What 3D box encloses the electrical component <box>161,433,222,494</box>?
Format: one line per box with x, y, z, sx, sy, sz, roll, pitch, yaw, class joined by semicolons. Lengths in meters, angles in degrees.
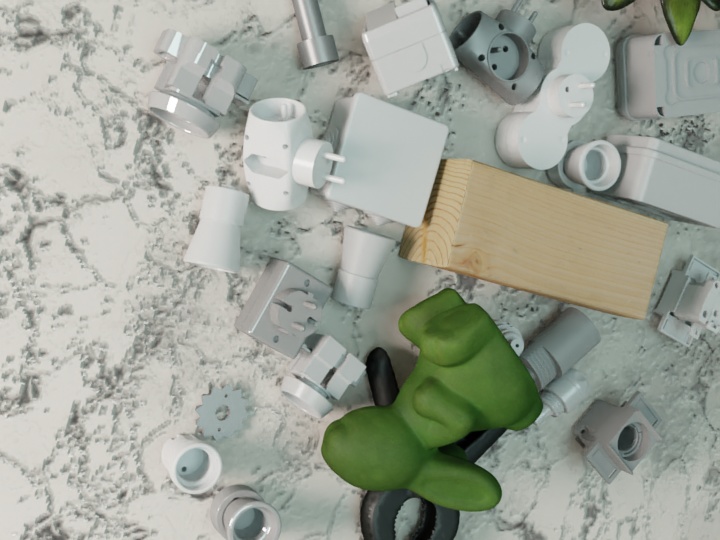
-0.134;0.150;0.844;0.040;0.046;0.040;-3;98;-24;electrical component

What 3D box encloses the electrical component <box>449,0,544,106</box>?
0.125;-0.196;0.922;0.077;0.044;0.079;36;81;-24;electrical component

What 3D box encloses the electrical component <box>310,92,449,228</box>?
0.014;-0.090;0.882;0.100;0.048;0.099;17;89;-25;electrical component

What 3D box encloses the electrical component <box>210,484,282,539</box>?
-0.093;0.200;0.864;0.045;0.055;0.045;-3;97;-24;electrical component

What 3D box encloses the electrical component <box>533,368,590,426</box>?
0.181;0.119;0.992;0.061;0.035;0.035;-40;111;-13;electrical component

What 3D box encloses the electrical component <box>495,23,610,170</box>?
0.178;-0.151;0.936;0.052;0.074;0.138;30;84;-25;electrical component

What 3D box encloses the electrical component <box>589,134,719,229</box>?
0.279;-0.082;0.989;0.113;0.078;0.057;15;93;-25;electrical component

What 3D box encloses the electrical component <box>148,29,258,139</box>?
-0.124;-0.135;0.808;0.078;0.058;0.057;28;82;-27;electrical component

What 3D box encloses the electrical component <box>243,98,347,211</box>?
-0.047;-0.085;0.828;0.043;0.079;0.077;-50;150;-49;electrical component

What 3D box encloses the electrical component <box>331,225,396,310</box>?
0.000;0.000;0.891;0.044;0.044;0.065;14;95;-26;electrical component

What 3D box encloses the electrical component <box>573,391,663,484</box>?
0.239;0.153;1.007;0.081;0.064;0.042;-46;112;-13;electrical component

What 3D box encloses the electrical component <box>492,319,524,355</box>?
0.123;0.064;0.938;0.040;0.078;0.040;0;89;-13;electrical component

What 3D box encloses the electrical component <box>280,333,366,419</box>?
-0.033;0.088;0.884;0.066;0.048;0.055;42;71;-23;electrical component

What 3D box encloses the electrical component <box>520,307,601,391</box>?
0.175;0.075;0.979;0.081;0.043;0.043;-39;110;-16;electrical component

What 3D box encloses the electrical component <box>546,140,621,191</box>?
0.199;-0.094;0.963;0.045;0.055;0.045;-3;98;-24;electrical component

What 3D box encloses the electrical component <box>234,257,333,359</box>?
-0.054;0.032;0.850;0.047;0.077;0.065;32;83;-25;electrical component

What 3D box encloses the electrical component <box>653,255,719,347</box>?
0.325;0.032;1.032;0.042;0.064;0.081;27;84;-26;electrical component

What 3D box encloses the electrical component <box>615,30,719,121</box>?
0.297;-0.181;0.996;0.113;0.057;0.078;-9;100;-24;electrical component

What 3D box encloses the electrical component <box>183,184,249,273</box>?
-0.109;-0.033;0.837;0.044;0.044;0.065;14;86;-26;electrical component

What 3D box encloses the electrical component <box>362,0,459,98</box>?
0.039;-0.184;0.861;0.062;0.096;0.061;-21;107;9;electrical component
